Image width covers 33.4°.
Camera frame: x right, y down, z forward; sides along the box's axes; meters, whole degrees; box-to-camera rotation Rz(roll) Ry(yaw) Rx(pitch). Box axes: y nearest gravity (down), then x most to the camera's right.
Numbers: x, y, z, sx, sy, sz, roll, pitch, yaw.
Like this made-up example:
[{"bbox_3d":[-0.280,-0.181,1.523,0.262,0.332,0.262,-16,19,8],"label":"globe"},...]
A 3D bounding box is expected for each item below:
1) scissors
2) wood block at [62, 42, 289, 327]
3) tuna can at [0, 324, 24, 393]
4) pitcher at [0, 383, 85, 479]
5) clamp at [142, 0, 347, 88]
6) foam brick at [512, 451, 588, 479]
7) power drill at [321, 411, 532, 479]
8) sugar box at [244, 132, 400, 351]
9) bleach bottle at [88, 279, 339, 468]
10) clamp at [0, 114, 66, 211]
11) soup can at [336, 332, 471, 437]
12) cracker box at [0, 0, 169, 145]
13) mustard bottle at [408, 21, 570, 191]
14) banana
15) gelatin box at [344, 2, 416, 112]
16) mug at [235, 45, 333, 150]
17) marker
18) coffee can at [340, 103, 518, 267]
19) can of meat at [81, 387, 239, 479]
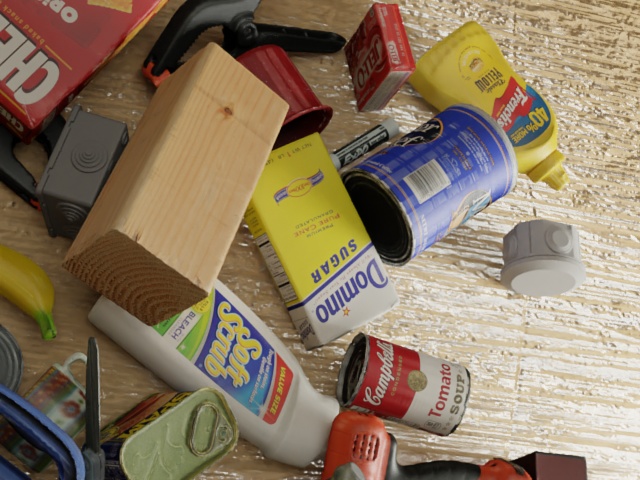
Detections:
[{"bbox_3d":[-0.158,0.180,0.785,0.016,0.202,0.096,-8,31,-41],"label":"scissors"},{"bbox_3d":[-0.111,-0.046,0.857,0.090,0.090,0.206,38,50,-22],"label":"wood block"},{"bbox_3d":[-0.281,0.105,0.851,0.086,0.034,0.086,7,68,-17],"label":"tuna can"},{"bbox_3d":[-0.299,0.167,0.768,0.243,0.145,0.149,40,45,3],"label":"pitcher"},{"bbox_3d":[-0.069,-0.199,1.013,0.210,0.164,0.036,-38,45,-9],"label":"clamp"},{"bbox_3d":[0.196,0.221,0.944,0.051,0.078,0.053,8,66,-14],"label":"foam brick"},{"bbox_3d":[0.079,0.244,0.890,0.187,0.057,0.184,11,89,-21],"label":"power drill"},{"bbox_3d":[-0.006,0.001,0.965,0.093,0.048,0.176,-27,87,-26],"label":"sugar box"},{"bbox_3d":[-0.069,0.104,0.909,0.251,0.068,0.102,38,60,-5],"label":"bleach bottle"},{"bbox_3d":[-0.272,-0.107,0.935,0.120,0.039,0.171,-7,71,-12],"label":"clamp"},{"bbox_3d":[0.073,0.129,0.943,0.102,0.069,0.068,19,65,-12],"label":"soup can"},{"bbox_3d":[-0.233,-0.215,0.901,0.164,0.072,0.213,43,72,-9],"label":"cracker box"},{"bbox_3d":[0.184,-0.126,1.085,0.096,0.058,0.191,-39,86,-26],"label":"mustard bottle"},{"bbox_3d":[-0.297,0.020,0.867,0.197,0.037,0.069,20,27,-5],"label":"banana"},{"bbox_3d":[0.057,-0.178,1.044,0.030,0.089,0.073,-6,72,-21],"label":"gelatin box"},{"bbox_3d":[-0.041,-0.128,1.000,0.117,0.093,0.081,-16,68,-53],"label":"mug"},{"bbox_3d":[0.029,-0.085,1.038,0.121,0.020,0.020,-33,83,-27],"label":"marker"},{"bbox_3d":[0.101,-0.053,1.003,0.140,0.103,0.103,-33,83,-26],"label":"coffee can"},{"bbox_3d":[-0.129,0.161,0.843,0.101,0.084,0.057,-33,102,-35],"label":"can of meat"}]
